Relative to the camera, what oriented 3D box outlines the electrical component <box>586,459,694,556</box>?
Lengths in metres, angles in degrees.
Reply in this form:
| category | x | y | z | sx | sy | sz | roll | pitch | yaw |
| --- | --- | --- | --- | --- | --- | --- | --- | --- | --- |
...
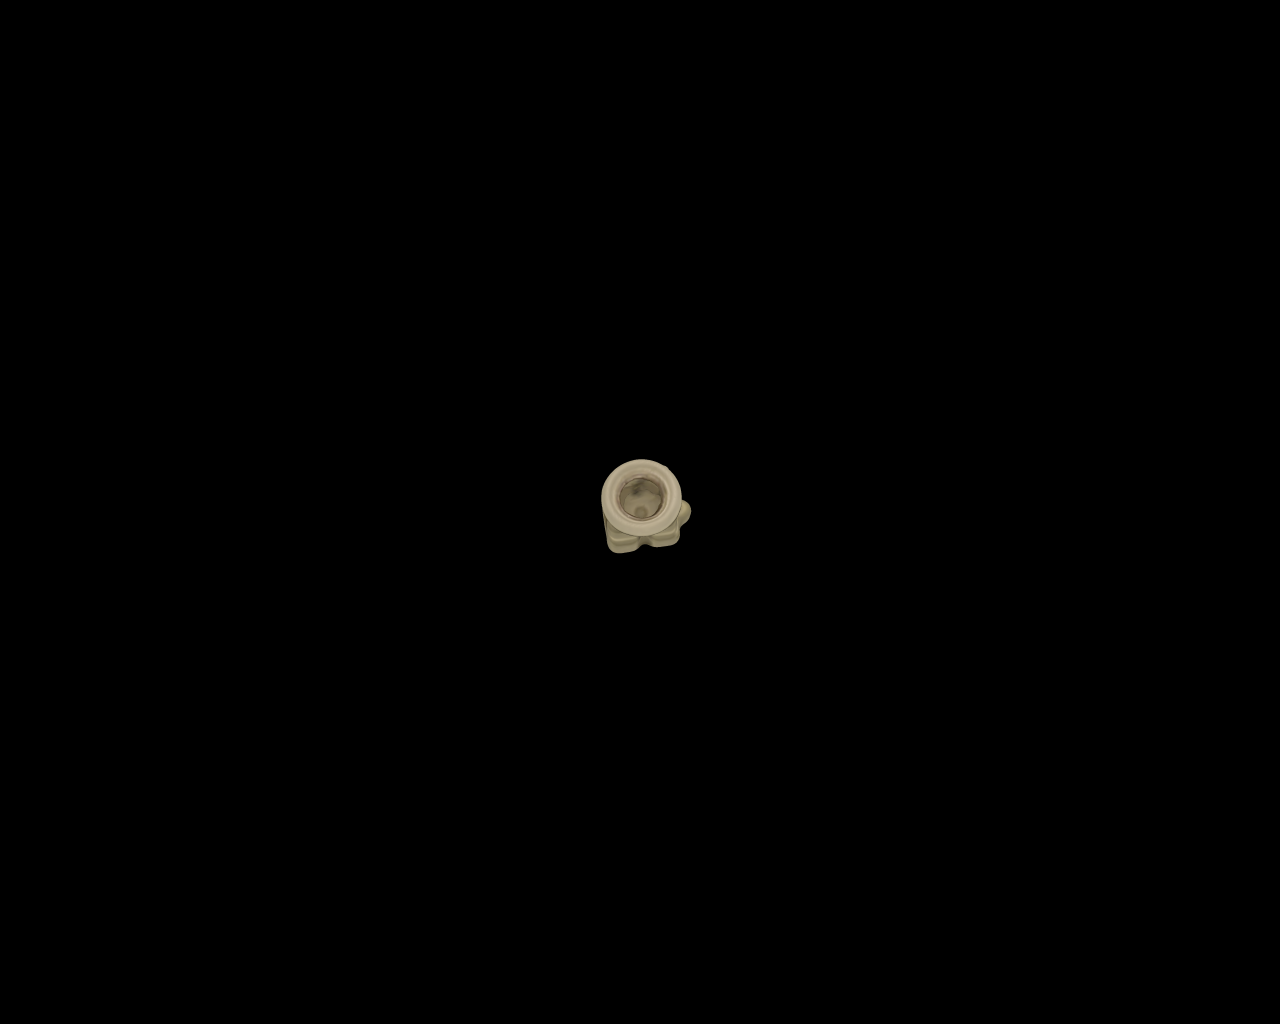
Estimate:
| category | x | y | z | sx | sy | sz | roll | pitch | yaw |
| --- | --- | --- | --- | --- | --- | --- | --- | --- | --- |
| electrical component | 0.001 | -0.003 | 0.650 | 0.066 | 0.048 | 0.055 | -10 | -19 | -3 |
